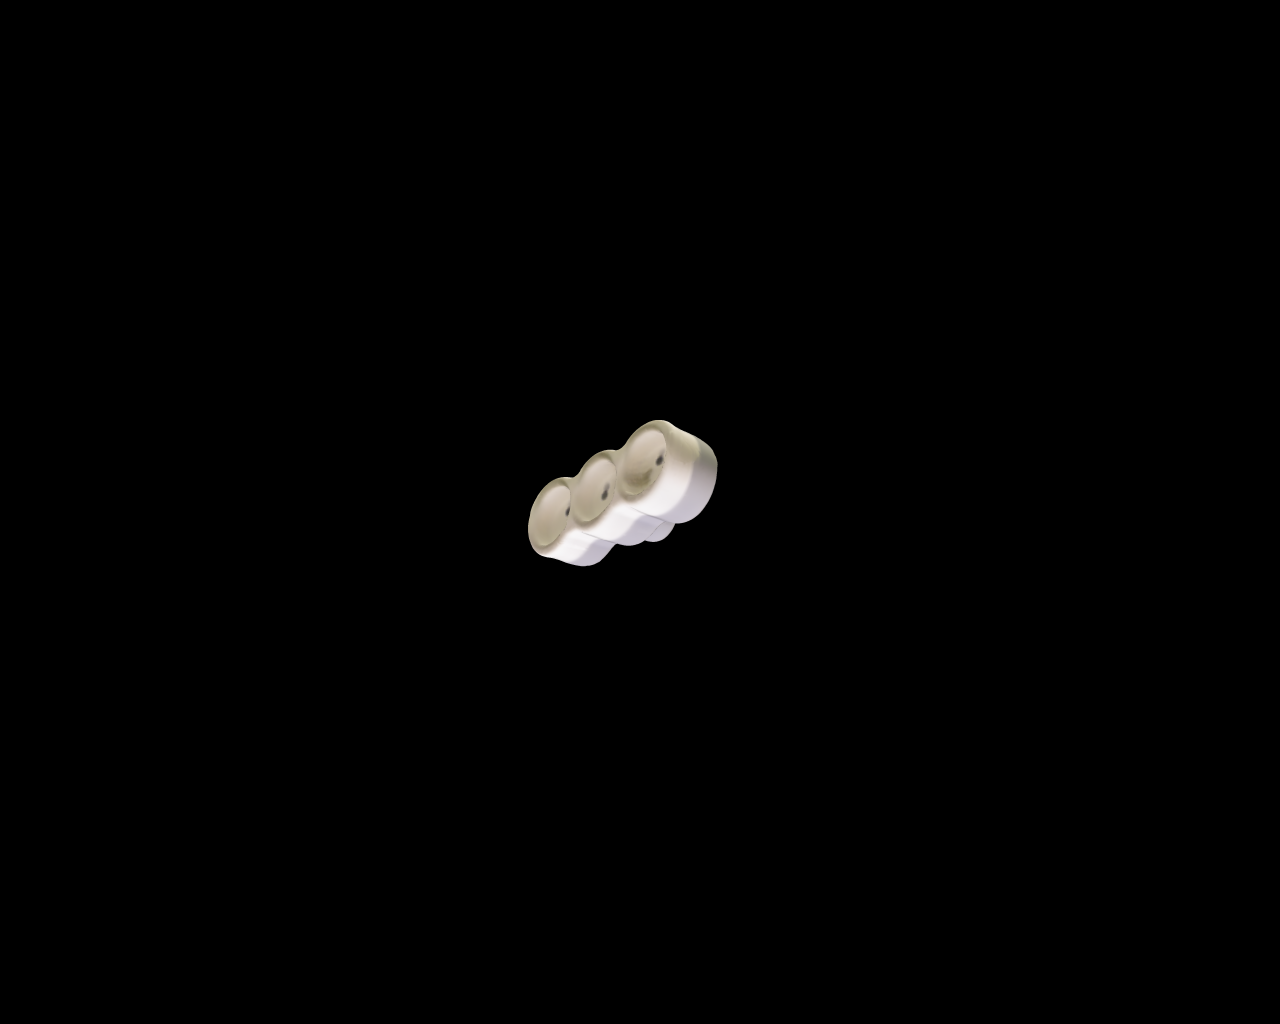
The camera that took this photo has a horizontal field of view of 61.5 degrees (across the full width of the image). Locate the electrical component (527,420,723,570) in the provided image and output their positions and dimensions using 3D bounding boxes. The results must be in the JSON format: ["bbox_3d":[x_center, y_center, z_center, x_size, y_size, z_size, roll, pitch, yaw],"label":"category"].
[{"bbox_3d":[0.001,-0.003,0.650,0.074,0.052,0.138,21,-33,-36],"label":"electrical component"}]
